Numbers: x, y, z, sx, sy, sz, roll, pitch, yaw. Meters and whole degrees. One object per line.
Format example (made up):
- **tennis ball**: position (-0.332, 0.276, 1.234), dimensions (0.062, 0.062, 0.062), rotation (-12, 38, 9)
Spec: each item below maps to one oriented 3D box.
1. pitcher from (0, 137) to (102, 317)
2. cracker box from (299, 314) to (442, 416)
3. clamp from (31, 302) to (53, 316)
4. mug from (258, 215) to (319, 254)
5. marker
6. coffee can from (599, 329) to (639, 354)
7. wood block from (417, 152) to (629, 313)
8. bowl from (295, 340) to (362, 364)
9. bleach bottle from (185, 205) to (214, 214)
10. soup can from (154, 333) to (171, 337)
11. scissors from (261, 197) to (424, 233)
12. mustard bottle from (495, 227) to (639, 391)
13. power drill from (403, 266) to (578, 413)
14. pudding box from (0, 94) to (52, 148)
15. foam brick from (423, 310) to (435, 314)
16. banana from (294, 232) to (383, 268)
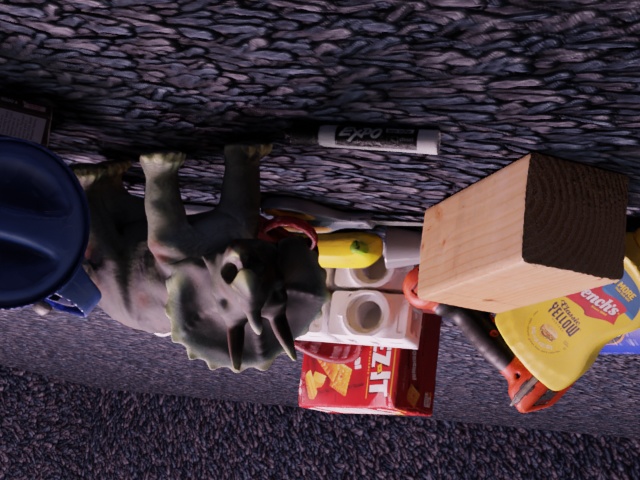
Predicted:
- **pitcher**: position (-0.287, -0.003, 0.919), dimensions (0.144, 0.149, 0.243), rotation (-6, -178, -28)
- **cracker box**: position (0.061, 0.143, 1.397), dimensions (0.072, 0.164, 0.214), rotation (14, 165, -32)
- **clamp**: position (-0.287, 0.002, 1.103), dimensions (0.039, 0.171, 0.120), rotation (-37, 165, 17)
- **mug**: position (-0.053, 0.015, 1.062), dimensions (0.081, 0.093, 0.117), rotation (31, 131, -27)
- **marker**: position (0.031, -0.078, 0.820), dimensions (0.121, 0.020, 0.020), rotation (5, 166, 14)
- **coffee can**: position (0.297, 0.063, 1.061), dimensions (0.102, 0.103, 0.141), rotation (20, 162, -39)
- **wood block**: position (0.167, 0.002, 0.918), dimensions (0.090, 0.090, 0.206), rotation (11, 166, -16)
- **bowl**: position (-0.006, 0.085, 1.349), dimensions (0.162, 0.055, 0.162), rotation (25, 148, 17)
- **bleach bottle**: position (-0.121, 0.021, 1.230), dimensions (0.102, 0.068, 0.250), rotation (6, 168, 11)
- **soup can**: position (-0.196, 0.057, 1.189), dimensions (0.069, 0.068, 0.102), rotation (-3, 148, 39)
- **scissors**: position (0.028, -0.025, 1.048), dimensions (0.202, 0.016, 0.096), rotation (-2, 163, 35)
- **mustard bottle**: position (0.257, 0.048, 0.980), dimensions (0.192, 0.096, 0.058), rotation (-47, 161, 29)
- **power drill**: position (0.187, 0.098, 1.142), dimensions (0.188, 0.057, 0.184), rotation (45, -160, 24)
- **pudding box**: position (-0.275, -0.093, 0.901), dimensions (0.090, 0.039, 0.114), rotation (12, 166, -16)
- **foam brick**: position (0.102, 0.055, 1.249), dimensions (0.078, 0.053, 0.051), rotation (2, 165, 18)
- **banana**: position (0.009, 0.007, 1.134), dimensions (0.069, 0.037, 0.198), rotation (21, 167, -31)
